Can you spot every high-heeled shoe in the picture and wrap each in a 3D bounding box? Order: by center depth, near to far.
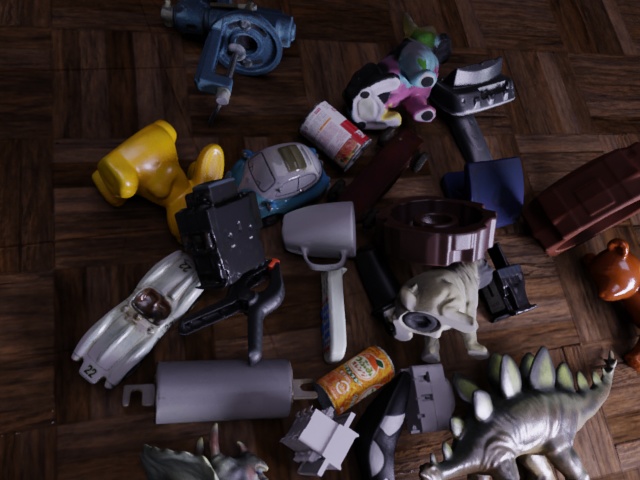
[{"bbox_3d":[0.103,0.310,0.704,0.145,0.086,0.249,36,69,-4],"label":"high-heeled shoe"}]

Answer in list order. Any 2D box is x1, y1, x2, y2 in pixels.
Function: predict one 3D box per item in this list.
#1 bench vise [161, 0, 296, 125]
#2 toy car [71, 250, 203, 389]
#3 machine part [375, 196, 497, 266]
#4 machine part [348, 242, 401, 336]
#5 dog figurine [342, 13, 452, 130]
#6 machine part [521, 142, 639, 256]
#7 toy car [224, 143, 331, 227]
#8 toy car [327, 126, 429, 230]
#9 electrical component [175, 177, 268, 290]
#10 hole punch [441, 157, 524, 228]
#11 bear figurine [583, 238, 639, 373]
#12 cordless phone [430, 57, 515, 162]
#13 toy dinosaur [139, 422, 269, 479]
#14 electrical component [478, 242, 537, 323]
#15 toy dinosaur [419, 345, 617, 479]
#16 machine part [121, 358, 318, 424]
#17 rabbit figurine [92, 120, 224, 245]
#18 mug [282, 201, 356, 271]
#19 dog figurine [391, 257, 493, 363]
[{"bbox_3d":[-0.156,-0.311,0.849,0.224,0.128,0.240,14,59,-12],"label":"bench vise"},{"bbox_3d":[-0.229,0.100,0.700,0.073,0.056,0.202,40,64,2],"label":"toy car"},{"bbox_3d":[0.171,-0.016,0.794,0.179,0.179,0.056,-10,111,-20],"label":"machine part"},{"bbox_3d":[0.100,0.069,0.820,0.084,0.039,0.139,-28,81,-15],"label":"machine part"},{"bbox_3d":[0.136,-0.300,0.936,0.192,0.108,0.219,-6,49,12],"label":"dog figurine"},{"bbox_3d":[0.433,-0.060,0.858,0.201,0.201,0.087,13,47,-61],"label":"machine part"},{"bbox_3d":[-0.055,-0.095,0.803,0.162,0.103,0.109,-20,77,-20],"label":"toy car"},{"bbox_3d":[0.097,-0.103,0.877,0.089,0.053,0.202,36,67,11],"label":"toy car"},{"bbox_3d":[-0.129,-0.013,0.716,0.115,0.058,0.134,-37,117,-60],"label":"electrical component"},{"bbox_3d":[0.281,-0.077,0.900,0.142,0.092,0.115,-10,78,-22],"label":"hole punch"},{"bbox_3d":[0.514,0.103,0.882,0.196,0.120,0.132,43,68,5],"label":"bear figurine"},{"bbox_3d":[0.299,-0.225,0.980,0.147,0.089,0.184,-20,87,-21],"label":"cordless phone"},{"bbox_3d":[-0.226,0.360,0.573,0.405,0.131,0.192,-29,67,-20],"label":"toy dinosaur"},{"bbox_3d":[0.286,0.065,0.854,0.048,0.075,0.119,-14,78,-21],"label":"electrical component"},{"bbox_3d":[0.301,0.252,0.751,0.471,0.105,0.198,-1,75,-36],"label":"toy dinosaur"},{"bbox_3d":[-0.123,0.190,0.685,0.243,0.079,0.079,2,69,-14],"label":"machine part"},{"bbox_3d":[-0.210,-0.072,0.760,0.173,0.122,0.162,51,54,-8],"label":"rabbit figurine"},{"bbox_3d":[-0.002,-0.002,0.790,0.107,0.080,0.109,-1,61,9],"label":"mug"},{"bbox_3d":[0.177,0.058,0.776,0.121,0.172,0.190,-6,49,28],"label":"dog figurine"}]
